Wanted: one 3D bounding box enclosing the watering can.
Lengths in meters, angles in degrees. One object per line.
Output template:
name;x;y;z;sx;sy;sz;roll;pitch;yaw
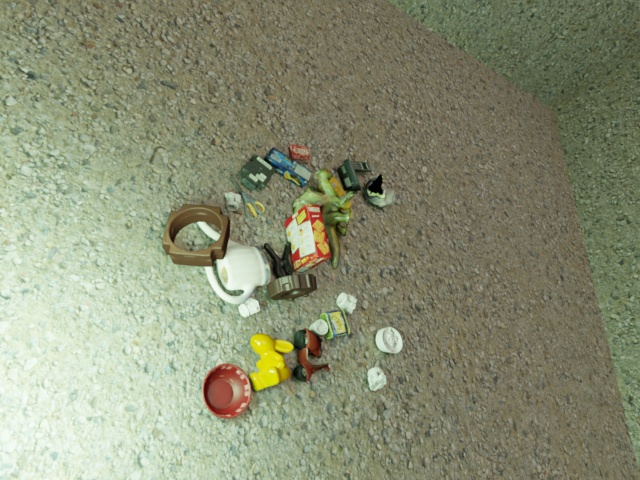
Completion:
watering can;-0.297;0.058;1.784;0.225;0.102;0.354;-3;59;-34

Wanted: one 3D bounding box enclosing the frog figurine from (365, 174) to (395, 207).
frog figurine;0.276;-0.214;2.364;0.140;0.122;0.157;67;13;24

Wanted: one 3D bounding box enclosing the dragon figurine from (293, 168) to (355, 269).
dragon figurine;0.006;-0.106;2.098;0.243;0.120;0.416;15;74;-3
